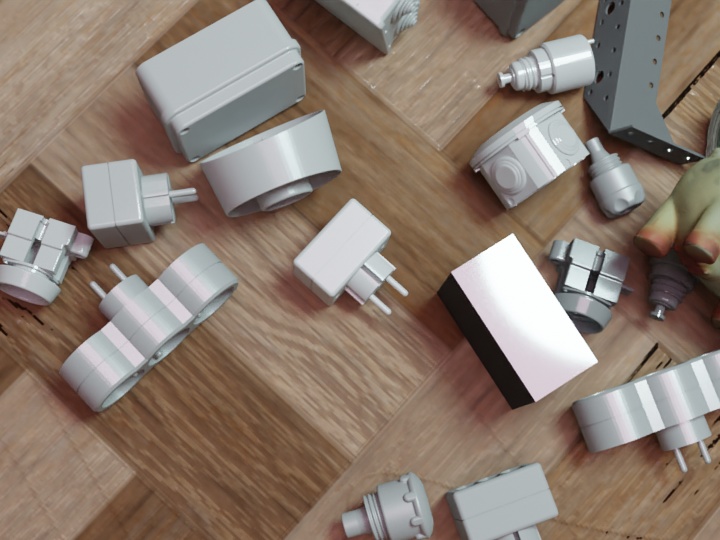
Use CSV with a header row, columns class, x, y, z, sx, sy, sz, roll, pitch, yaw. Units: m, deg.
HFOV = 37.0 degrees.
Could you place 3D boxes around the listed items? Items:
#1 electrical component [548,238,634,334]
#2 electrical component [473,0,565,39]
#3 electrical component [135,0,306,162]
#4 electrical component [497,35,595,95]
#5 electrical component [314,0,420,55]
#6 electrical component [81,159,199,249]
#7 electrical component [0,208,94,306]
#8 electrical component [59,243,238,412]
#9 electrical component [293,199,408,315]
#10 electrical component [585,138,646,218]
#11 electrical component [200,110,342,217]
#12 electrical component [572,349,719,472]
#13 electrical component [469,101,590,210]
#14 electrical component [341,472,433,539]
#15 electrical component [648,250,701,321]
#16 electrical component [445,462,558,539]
class,x,y,z,sx,sy,sz,roll,pitch,yaw
electrical component,0.168,0.014,0.799,0.066,0.048,0.055,20,71,1
electrical component,0.143,-0.245,0.817,0.109,0.108,0.056,-39,81,-9
electrical component,-0.100,-0.138,0.798,0.113,0.078,0.057,-31,79,-8
electrical component,0.145,-0.156,0.833,0.078,0.040,0.040,-14,80,-6
electrical component,-0.002,-0.216,0.809,0.100,0.100,0.048,38,92,5
electrical component,-0.157,-0.050,0.783,0.077,0.065,0.047,-9,79,-5
electrical component,-0.235,-0.007,0.782,0.066,0.048,0.055,17,71,0
electrical component,-0.162,0.029,0.774,0.138,0.052,0.073,-43,84,-10
electrical component,0.000,0.000,0.792,0.077,0.047,0.065,42,80,4
electrical component,0.191,-0.072,0.823,0.035,0.035,0.061,-24,78,-7
electrical component,-0.064,-0.079,0.781,0.099,0.099,0.064,-21,87,-7
electrical component,0.230,0.108,0.779,0.138,0.052,0.073,-19,81,-6
electrical component,0.126,-0.085,0.799,0.080,0.080,0.051,-34,88,-9
electrical component,0.019,0.173,0.761,0.062,0.048,0.048,-16,80,1
electrical component,0.237,0.001,0.807,0.040,0.040,0.078,25,78,2
electrical component,0.106,0.183,0.761,0.066,0.047,0.076,-19,80,-6
